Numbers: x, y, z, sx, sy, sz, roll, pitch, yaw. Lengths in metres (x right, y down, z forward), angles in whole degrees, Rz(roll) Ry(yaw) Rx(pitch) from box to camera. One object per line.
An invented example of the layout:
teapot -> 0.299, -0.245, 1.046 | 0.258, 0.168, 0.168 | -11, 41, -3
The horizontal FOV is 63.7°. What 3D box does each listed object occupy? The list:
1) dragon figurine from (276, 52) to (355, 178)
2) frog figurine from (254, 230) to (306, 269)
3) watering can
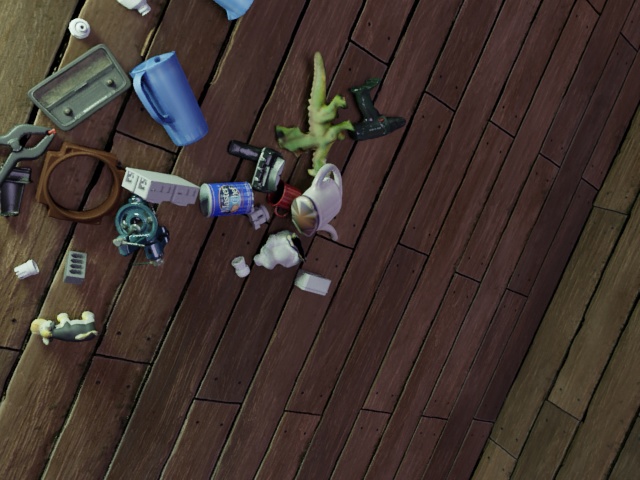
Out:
dragon figurine -> -0.030, -0.377, 1.687 | 0.244, 0.124, 0.403 | -30, 117, -11
frog figurine -> -0.141, 0.043, 1.756 | 0.158, 0.126, 0.135 | -24, 133, 17
watering can -> 0.005, -0.087, 1.732 | 0.228, 0.105, 0.339 | -40, 142, -39
